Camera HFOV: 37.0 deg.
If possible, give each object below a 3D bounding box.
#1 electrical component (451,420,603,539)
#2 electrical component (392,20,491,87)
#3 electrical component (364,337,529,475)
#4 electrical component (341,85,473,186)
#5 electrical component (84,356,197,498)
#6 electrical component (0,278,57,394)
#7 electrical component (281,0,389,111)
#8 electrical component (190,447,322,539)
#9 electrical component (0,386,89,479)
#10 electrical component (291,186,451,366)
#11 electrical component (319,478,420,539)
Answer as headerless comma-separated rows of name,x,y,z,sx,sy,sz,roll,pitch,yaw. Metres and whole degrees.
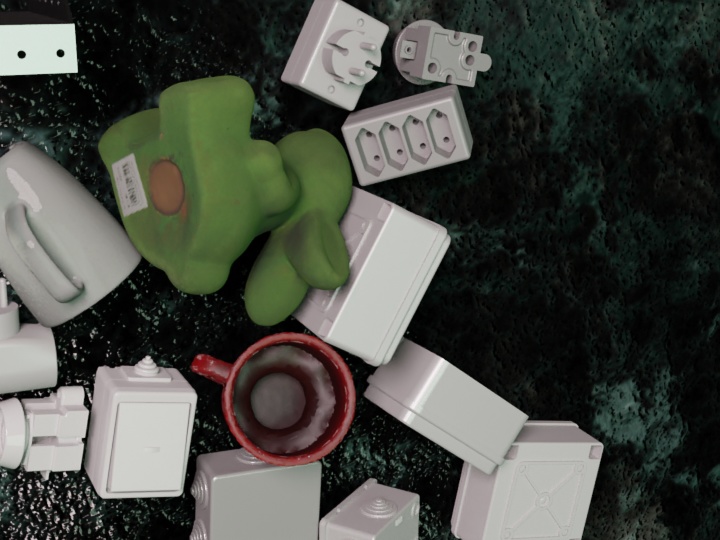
electrical component,0.145,0.190,0.940,0.109,0.056,0.108,5,103,-27
electrical component,0.055,-0.159,0.794,0.066,0.055,0.048,4,103,-27
electrical component,0.068,0.109,0.867,0.113,0.078,0.057,35,85,-30
electrical component,0.038,-0.104,0.791,0.083,0.075,0.047,-13,111,15
electrical component,-0.155,0.110,0.766,0.062,0.061,0.096,4,103,-27
electrical component,-0.244,0.044,0.712,0.077,0.044,0.079,-6,107,-25
electrical component,-0.010,-0.150,0.753,0.047,0.077,0.065,22,94,-30
electrical component,-0.081,0.184,0.831,0.100,0.048,0.099,-4,106,-25
electrical component,-0.223,0.112,0.743,0.055,0.048,0.066,3,103,-35
electrical component,0.000,0.000,0.784,0.056,0.109,0.108,26,92,-27
electrical component,0.009,0.228,0.864,0.100,0.048,0.099,-26,121,-59
